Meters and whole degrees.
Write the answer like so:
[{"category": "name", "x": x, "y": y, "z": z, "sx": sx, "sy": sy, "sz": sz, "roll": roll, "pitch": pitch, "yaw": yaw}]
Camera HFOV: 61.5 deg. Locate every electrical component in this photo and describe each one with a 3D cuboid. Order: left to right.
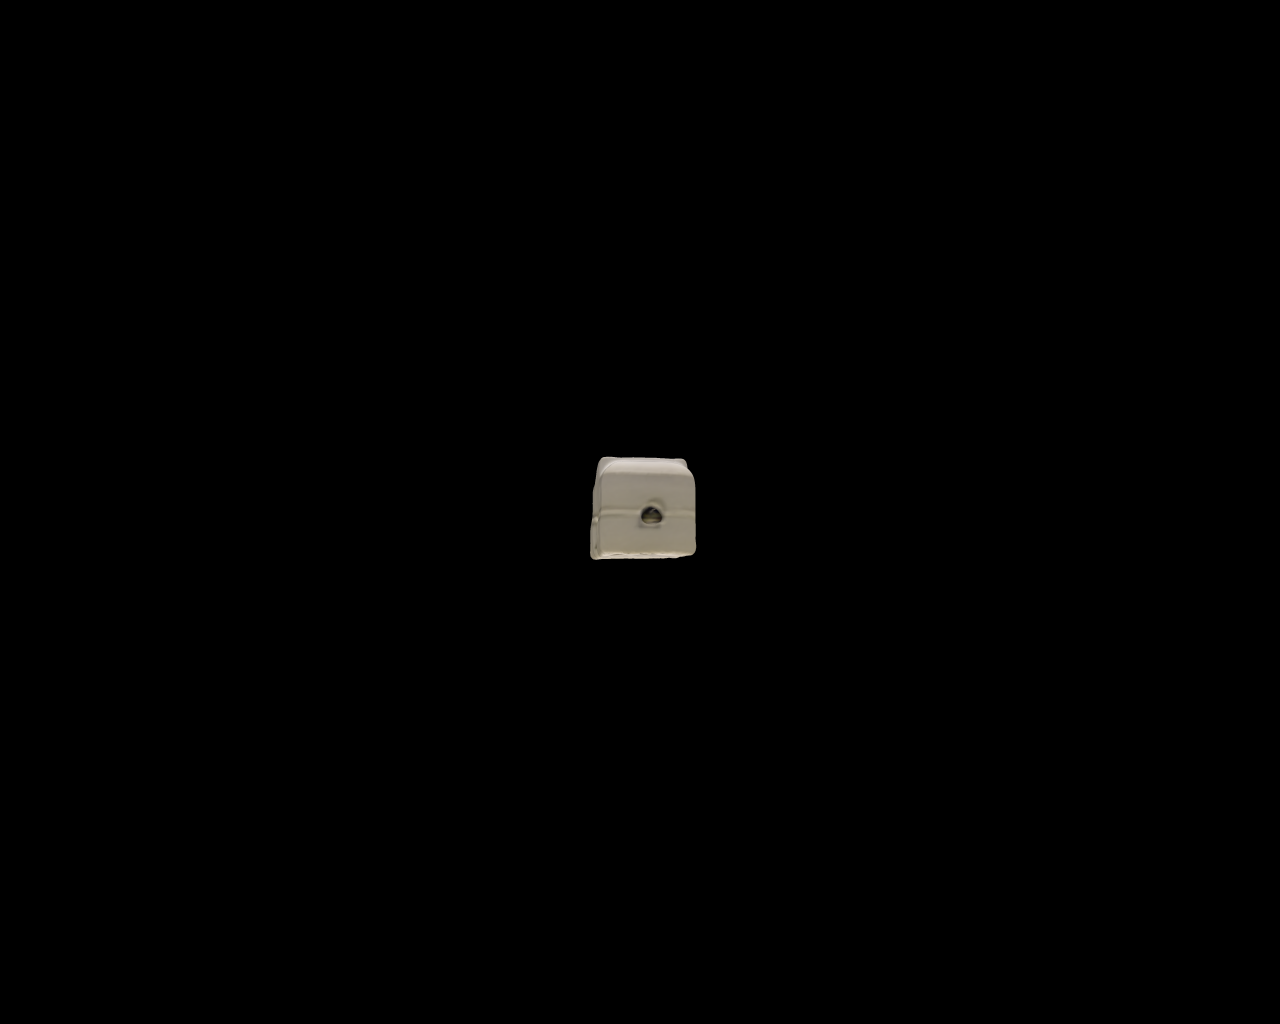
[{"category": "electrical component", "x": 0.001, "y": -0.003, "z": 0.650, "sx": 0.054, "sy": 0.059, "sz": 0.095, "roll": 1, "pitch": -4, "yaw": -7}]
